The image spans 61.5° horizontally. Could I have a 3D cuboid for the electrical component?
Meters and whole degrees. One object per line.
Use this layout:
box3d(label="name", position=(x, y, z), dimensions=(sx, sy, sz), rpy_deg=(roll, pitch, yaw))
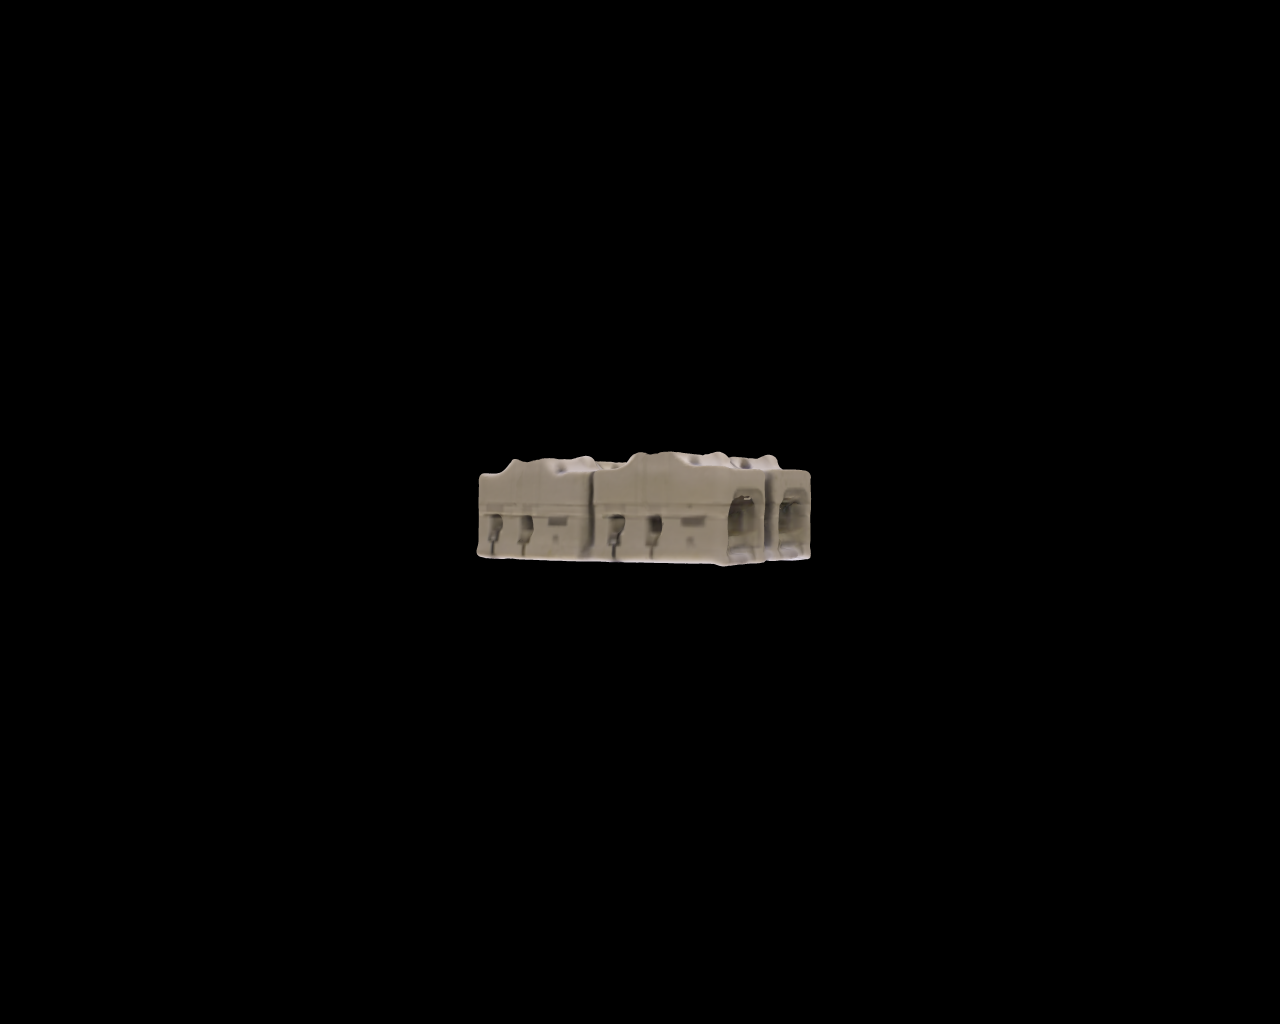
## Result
box3d(label="electrical component", position=(0.001, -0.003, 0.650), dimensions=(0.186, 0.060, 0.105), rpy_deg=(0, 0, 37))
